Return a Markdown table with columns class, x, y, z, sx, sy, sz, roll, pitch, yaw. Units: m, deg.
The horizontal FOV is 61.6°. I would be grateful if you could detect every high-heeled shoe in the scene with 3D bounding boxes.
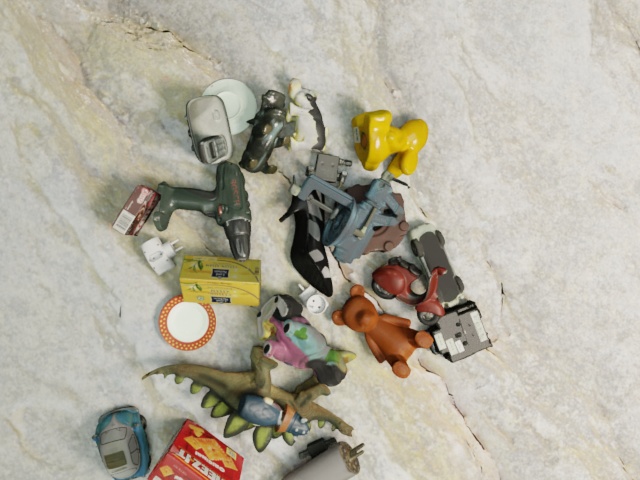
| class | x | y | z | sx | sy | sz | roll | pitch | yaw |
| --- | --- | --- | --- | --- | --- | --- | --- | --- | --- |
| high-heeled shoe | -0.003 | -0.004 | 1.230 | 0.145 | 0.086 | 0.248 | -41 | 111 | -34 |

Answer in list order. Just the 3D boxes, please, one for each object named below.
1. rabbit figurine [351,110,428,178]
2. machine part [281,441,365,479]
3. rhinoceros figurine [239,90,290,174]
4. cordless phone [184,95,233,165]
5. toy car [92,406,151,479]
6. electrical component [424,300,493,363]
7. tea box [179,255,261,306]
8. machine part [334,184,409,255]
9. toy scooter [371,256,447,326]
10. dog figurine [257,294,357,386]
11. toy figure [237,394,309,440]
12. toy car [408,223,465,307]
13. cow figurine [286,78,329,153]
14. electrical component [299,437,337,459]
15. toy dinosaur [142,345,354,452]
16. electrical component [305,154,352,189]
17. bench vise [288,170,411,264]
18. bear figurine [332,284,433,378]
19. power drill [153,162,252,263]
| class | x | y | z | sx | sy | sz | roll | pitch | yaw |
| --- | --- | --- | --- | --- | --- | --- | --- | --- | --- |
| rabbit figurine | 0.174 | -0.222 | 1.212 | 0.173 | 0.122 | 0.162 | -14 | 92 | -22 |
| machine part | 0.000 | 0.513 | 1.173 | 0.243 | 0.079 | 0.079 | -36 | 91 | 13 |
| rhinoceros figurine | -0.121 | -0.237 | 1.199 | 0.073 | 0.112 | 0.190 | 13 | 104 | -34 |
| cordless phone | -0.246 | -0.229 | 1.138 | 0.089 | 0.184 | 0.146 | -9 | 106 | 1 |
| toy car | -0.432 | 0.452 | 1.162 | 0.109 | 0.103 | 0.161 | -13 | 88 | -3 |
| electrical component | 0.311 | 0.212 | 1.235 | 0.134 | 0.058 | 0.115 | -19 | 88 | -4 |
| tea box | -0.215 | 0.090 | 1.177 | 0.170 | 0.098 | 0.068 | 2 | 51 | -3 |
| machine part | 0.115 | -0.049 | 1.230 | 0.179 | 0.056 | 0.179 | 0 | 88 | -2 |
| toy scooter | 0.208 | 0.093 | 1.188 | 0.184 | 0.075 | 0.135 | 33 | 120 | 17 |
| dog figurine | -0.025 | 0.230 | 1.194 | 0.219 | 0.192 | 0.108 | 33 | 107 | -31 |
| toy figure | -0.092 | 0.363 | 1.113 | 0.154 | 0.064 | 0.058 | 25 | 43 | -16 |
| toy car | 0.268 | 0.059 | 1.238 | 0.073 | 0.056 | 0.201 | -23 | 92 | -10 |
| cow figurine | -0.028 | -0.282 | 1.220 | 0.098 | 0.068 | 0.167 | -1 | 92 | -9 |
| electrical component | 0.001 | 0.489 | 1.227 | 0.094 | 0.021 | 0.063 | -22 | 91 | -4 |
| toy dinosaur | -0.146 | 0.342 | 1.180 | 0.471 | 0.105 | 0.198 | 26 | 88 | -2 |
| electrical component | 0.019 | -0.158 | 1.230 | 0.102 | 0.045 | 0.078 | 14 | 89 | -7 |
| bench vise | 0.052 | -0.074 | 1.133 | 0.240 | 0.129 | 0.223 | 28 | 106 | -18 |
| bear figurine | 0.132 | 0.195 | 1.192 | 0.196 | 0.132 | 0.120 | 41 | 85 | -8 |
| power drill | -0.253 | -0.059 | 1.174 | 0.207 | 0.086 | 0.232 | -3 | 71 | 5 |
